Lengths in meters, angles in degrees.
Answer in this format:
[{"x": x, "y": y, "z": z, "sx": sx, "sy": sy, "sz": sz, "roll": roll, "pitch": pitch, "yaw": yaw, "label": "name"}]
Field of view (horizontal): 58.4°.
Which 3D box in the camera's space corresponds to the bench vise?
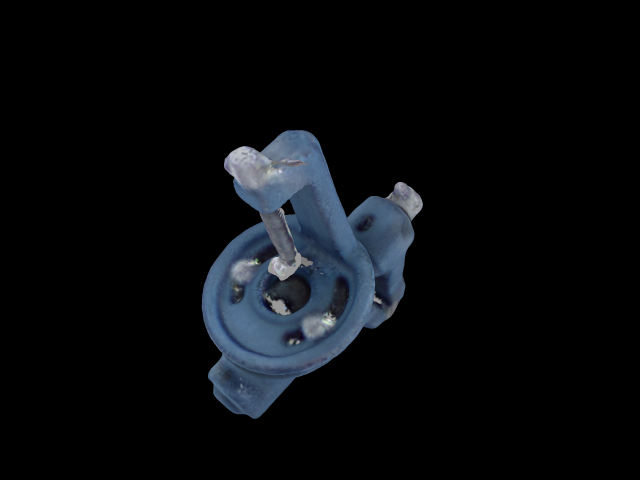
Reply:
[{"x": -0.007, "y": -0.002, "z": 0.404, "sx": 0.121, "sy": 0.220, "sz": 0.208, "roll": 18, "pitch": 48, "yaw": 18, "label": "bench vise"}]
